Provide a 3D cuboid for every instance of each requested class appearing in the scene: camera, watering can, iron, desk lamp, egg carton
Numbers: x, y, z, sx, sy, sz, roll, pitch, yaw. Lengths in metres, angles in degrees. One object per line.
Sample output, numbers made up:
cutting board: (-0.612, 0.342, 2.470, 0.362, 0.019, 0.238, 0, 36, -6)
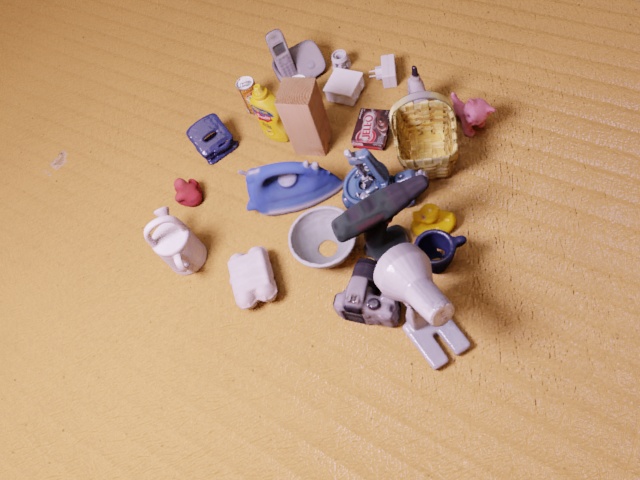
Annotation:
camera: (0.111, 0.110, 1.270, 0.142, 0.101, 0.137, 8, 64, 18)
watering can: (-0.363, -0.003, 1.398, 0.101, 0.194, 0.172, -45, 61, -12)
iron: (-0.074, -0.154, 1.439, 0.258, 0.142, 0.118, -11, 60, 8)
desk lamp: (0.212, 0.130, 1.167, 0.118, 0.214, 0.202, -34, 59, -5)
egg carton: (-0.162, 0.090, 1.369, 0.107, 0.069, 0.150, -20, 59, 3)

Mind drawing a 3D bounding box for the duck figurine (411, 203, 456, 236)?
duck figurine: (0.262, -0.053, 1.330, 0.104, 0.086, 0.077, -6, 60, 11)

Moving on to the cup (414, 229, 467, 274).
cup: (0.270, 0.030, 1.277, 0.117, 0.095, 0.091, -20, 59, 3)

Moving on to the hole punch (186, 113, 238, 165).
hole punch: (-0.300, -0.284, 1.598, 0.109, 0.091, 0.101, -38, 59, -8)

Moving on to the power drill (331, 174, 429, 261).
power drill: (0.144, -0.042, 1.283, 0.229, 0.209, 0.075, -25, 59, 0)

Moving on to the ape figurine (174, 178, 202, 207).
ape figurine: (-0.359, -0.134, 1.529, 0.078, 0.092, 0.076, -38, 59, -8)

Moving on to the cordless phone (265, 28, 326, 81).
cordless phone: (-0.073, -0.531, 1.621, 0.147, 0.185, 0.094, -34, 59, -5)

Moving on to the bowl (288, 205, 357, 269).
bowl: (0.013, 0.005, 1.368, 0.167, 0.075, 0.167, -6, 60, 11)

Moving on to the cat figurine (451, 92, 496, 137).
cat figurine: (0.375, -0.326, 1.434, 0.067, 0.118, 0.127, -40, 60, -9)

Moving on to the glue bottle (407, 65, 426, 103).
glue bottle: (0.247, -0.382, 1.465, 0.037, 0.173, 0.078, -25, 59, 0)

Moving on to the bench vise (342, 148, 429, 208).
bench vise: (0.139, -0.159, 1.341, 0.207, 0.220, 0.121, -22, 59, 2)
